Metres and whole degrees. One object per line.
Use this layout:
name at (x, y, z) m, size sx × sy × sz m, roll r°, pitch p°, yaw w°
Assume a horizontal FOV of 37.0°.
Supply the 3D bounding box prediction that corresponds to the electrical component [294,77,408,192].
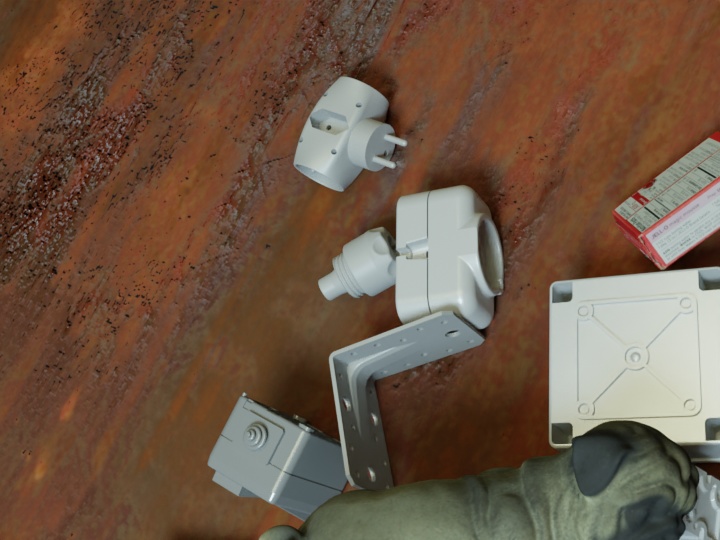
electrical component at (0.000, -0.098, 0.815) m, size 0.079 × 0.043 × 0.077 m, roll 23°, pitch 82°, yaw 33°

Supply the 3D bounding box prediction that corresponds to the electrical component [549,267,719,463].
electrical component at (0.173, 0.060, 0.653) m, size 0.109 × 0.056 × 0.108 m, roll -6°, pitch 68°, yaw 26°

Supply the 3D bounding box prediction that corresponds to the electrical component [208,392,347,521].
electrical component at (-0.055, 0.128, 0.721) m, size 0.062 × 0.096 × 0.061 m, roll 23°, pitch 83°, yaw 32°

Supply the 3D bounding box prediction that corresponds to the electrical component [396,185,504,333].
electrical component at (0.062, -0.007, 0.739) m, size 0.059 × 0.054 × 0.095 m, roll -9°, pitch 67°, yaw 24°

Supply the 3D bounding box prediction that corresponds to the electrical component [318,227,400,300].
electrical component at (0.000, 0.000, 0.776) m, size 0.062 × 0.043 × 0.043 m, roll -30°, pitch 60°, yaw 16°

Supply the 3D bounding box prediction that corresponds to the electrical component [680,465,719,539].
electrical component at (0.174, 0.135, 0.622) m, size 0.055 × 0.066 × 0.048 m, roll -9°, pitch 58°, yaw 46°
